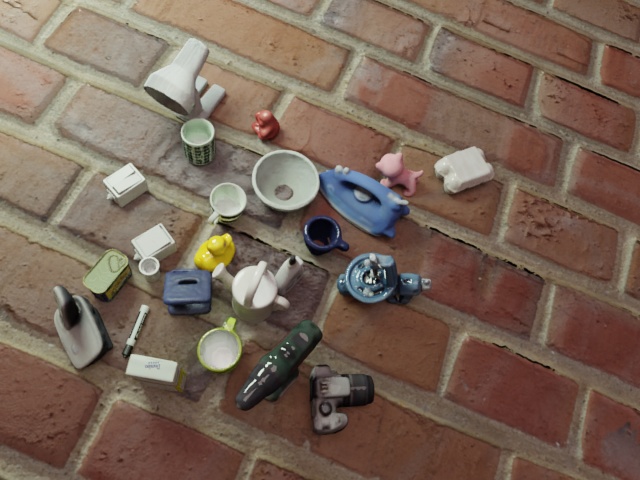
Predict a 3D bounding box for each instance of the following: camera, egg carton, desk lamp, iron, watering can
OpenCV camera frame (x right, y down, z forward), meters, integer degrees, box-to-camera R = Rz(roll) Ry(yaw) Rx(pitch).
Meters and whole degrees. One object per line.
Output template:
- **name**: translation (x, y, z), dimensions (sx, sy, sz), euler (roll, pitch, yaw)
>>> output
- **camera**: translation (0.049, 0.341, 1.234), dimensions (0.137, 0.101, 0.143), euler (0, 67, -9)
- **egg carton**: translation (0.383, -0.185, 1.524), dimensions (0.150, 0.069, 0.107), euler (-21, 72, -17)
- **desk lamp**: translation (-0.330, -0.380, 1.415), dimensions (0.118, 0.213, 0.203), euler (27, 66, 3)
- **iron**: translation (0.102, -0.119, 1.413), dimensions (0.258, 0.141, 0.119), euler (31, 66, 5)
- **watering can**: translation (-0.150, 0.107, 1.250), dimensions (0.173, 0.194, 0.101), euler (4, 67, -7)

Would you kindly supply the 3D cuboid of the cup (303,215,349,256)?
- **cup**: translation (0.013, 0.005, 1.372), dimensions (0.117, 0.095, 0.092), euler (28, 66, 4)

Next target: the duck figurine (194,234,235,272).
- **duck figurine**: translation (-0.245, 0.023, 1.329), dimensions (0.105, 0.086, 0.077), euler (-35, 77, -20)

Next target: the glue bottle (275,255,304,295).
- **glue bottle**: translation (-0.066, 0.068, 1.291), dimensions (0.037, 0.173, 0.078), euler (44, 68, 11)

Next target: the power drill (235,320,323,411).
- **power drill**: translation (-0.089, 0.271, 1.183), dimensions (0.075, 0.208, 0.230), euler (39, 67, 9)

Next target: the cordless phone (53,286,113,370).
- **cordless phone**: translation (-0.500, 0.176, 1.171), dimensions (0.094, 0.185, 0.147), euler (-29, 75, -19)

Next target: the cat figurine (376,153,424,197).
- **cat figurine**: translation (0.202, -0.178, 1.466), dimensions (0.128, 0.117, 0.067), euler (17, 66, -1)

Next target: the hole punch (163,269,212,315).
- **hole punch**: translation (-0.297, 0.110, 1.282), dimensions (0.109, 0.091, 0.101), euler (-2, 68, -10)

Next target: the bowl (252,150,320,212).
- **bowl**: translation (-0.087, -0.136, 1.426), dimensions (0.167, 0.074, 0.167), euler (3, 67, -7)

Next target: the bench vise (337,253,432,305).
- **bench vise**: translation (0.154, 0.073, 1.297), dimensions (0.207, 0.219, 0.121), euler (-11, 69, -13)

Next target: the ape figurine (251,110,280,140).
- **ape figurine**: translation (-0.140, -0.304, 1.479), dimensions (0.076, 0.092, 0.078), euler (10, 66, -4)
